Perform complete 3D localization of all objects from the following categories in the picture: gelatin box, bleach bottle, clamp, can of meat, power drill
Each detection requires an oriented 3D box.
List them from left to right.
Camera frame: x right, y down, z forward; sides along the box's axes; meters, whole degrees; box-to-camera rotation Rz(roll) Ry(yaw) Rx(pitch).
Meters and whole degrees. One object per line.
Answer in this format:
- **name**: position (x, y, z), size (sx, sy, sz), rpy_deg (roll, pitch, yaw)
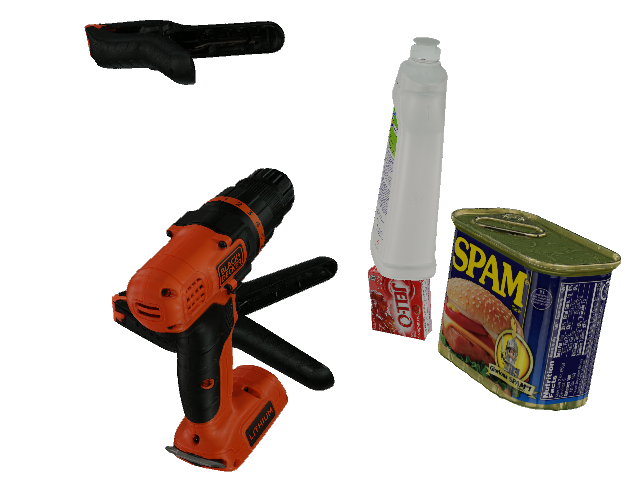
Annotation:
- **clamp**: position (-0.116, -0.158, 0.855), size (0.172, 0.039, 0.120), rpy_deg (20, 28, 41)
- **power drill**: position (-0.067, 0.057, 0.780), size (0.057, 0.188, 0.184), rpy_deg (11, 34, 26)
- **clamp**: position (-0.081, 0.073, 0.956), size (0.210, 0.036, 0.164), rpy_deg (-1, 37, -6)
- **gelatin box**: position (0.100, 0.076, 1.340), size (0.073, 0.089, 0.030), rpy_deg (10, 31, 27)
- **bleach bottle**: position (0.100, -0.090, 1.146), size (0.068, 0.251, 0.102), rpy_deg (1, 26, -8)
- **can of meat**: position (0.110, 0.036, 0.588), size (0.057, 0.084, 0.102), rpy_deg (-3, 19, -26)
